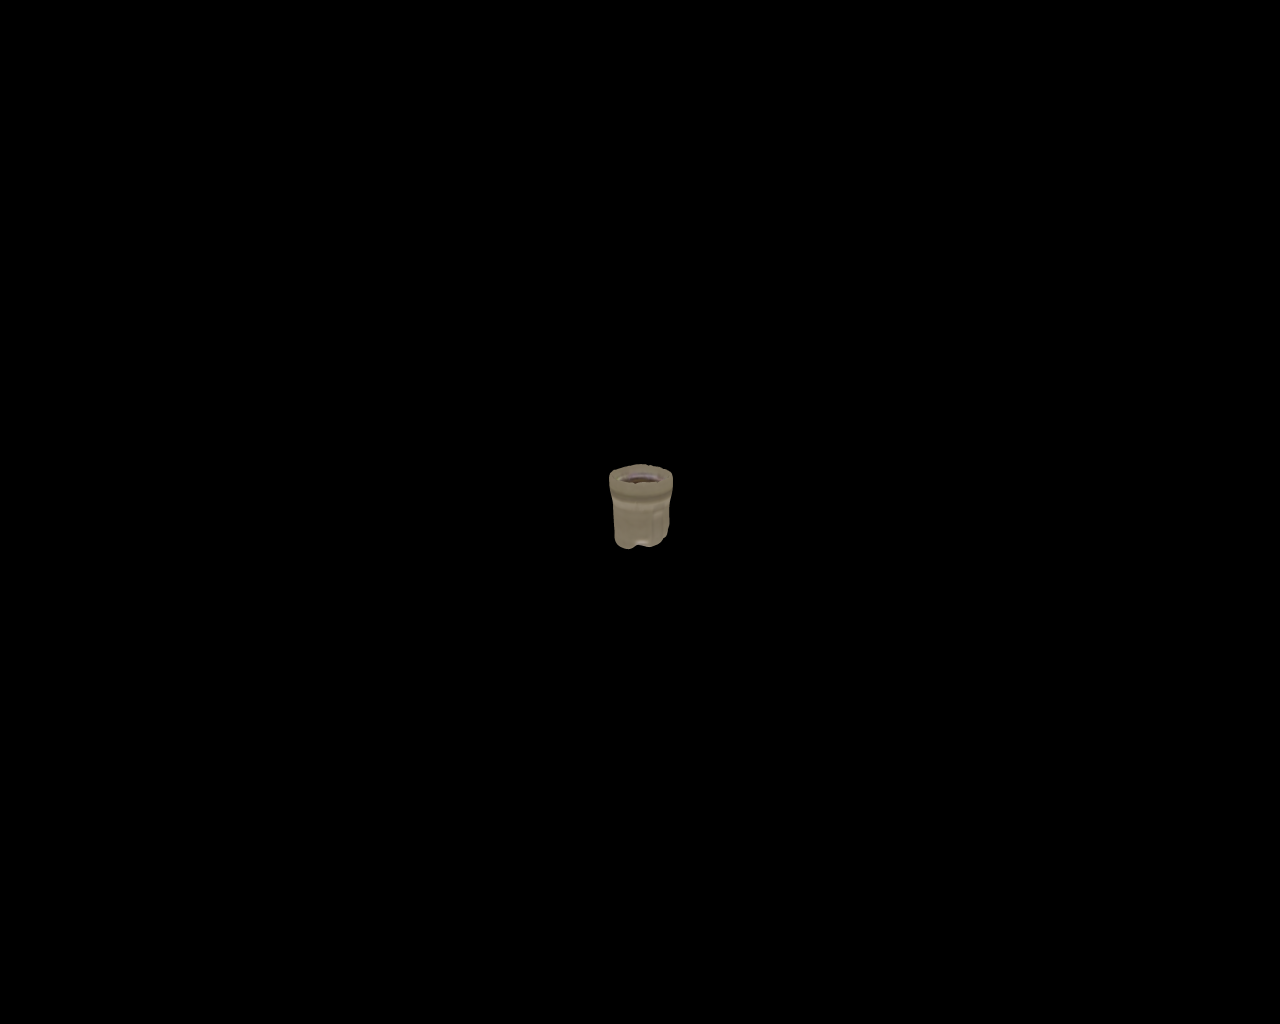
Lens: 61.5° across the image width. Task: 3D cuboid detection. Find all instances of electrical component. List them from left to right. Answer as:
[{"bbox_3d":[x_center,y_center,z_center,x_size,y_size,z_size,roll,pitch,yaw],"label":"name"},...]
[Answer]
[{"bbox_3d":[0.001,-0.003,0.650,0.040,0.046,0.040,0,21,0],"label":"electrical component"}]
